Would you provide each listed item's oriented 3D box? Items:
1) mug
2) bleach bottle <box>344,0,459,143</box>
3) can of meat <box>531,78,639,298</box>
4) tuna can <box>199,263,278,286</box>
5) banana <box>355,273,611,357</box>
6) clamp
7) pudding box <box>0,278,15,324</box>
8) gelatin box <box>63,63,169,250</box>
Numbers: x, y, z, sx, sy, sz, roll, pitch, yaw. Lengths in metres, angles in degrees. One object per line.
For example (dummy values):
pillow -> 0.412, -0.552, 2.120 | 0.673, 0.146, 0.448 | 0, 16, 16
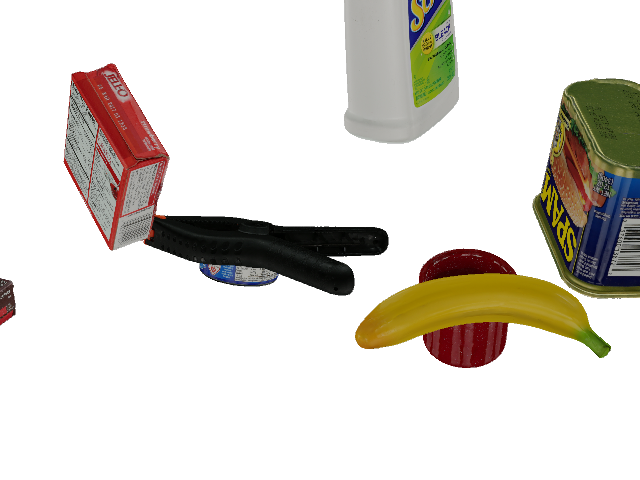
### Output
mug -> 0.137, 0.060, 1.034 | 0.093, 0.081, 0.117 | -9, 39, -8
bleach bottle -> 0.053, -0.204, 0.776 | 0.068, 0.251, 0.102 | 15, 38, 32
can of meat -> 0.162, -0.032, 0.599 | 0.057, 0.084, 0.102 | 0, 37, -5
tuna can -> -0.084, 0.019, 1.125 | 0.086, 0.034, 0.086 | 8, 16, -2
banana -> 0.119, 0.053, 0.803 | 0.197, 0.037, 0.069 | 2, 34, -11
clamp -> -0.051, 0.006, 0.894 | 0.210, 0.036, 0.164 | 6, 12, 5
pudding box -> -0.331, 0.057, 0.905 | 0.114, 0.039, 0.089 | 9, 26, 20
gelatin box -> -0.123, -0.049, 0.637 | 0.030, 0.073, 0.089 | -20, -25, -28
